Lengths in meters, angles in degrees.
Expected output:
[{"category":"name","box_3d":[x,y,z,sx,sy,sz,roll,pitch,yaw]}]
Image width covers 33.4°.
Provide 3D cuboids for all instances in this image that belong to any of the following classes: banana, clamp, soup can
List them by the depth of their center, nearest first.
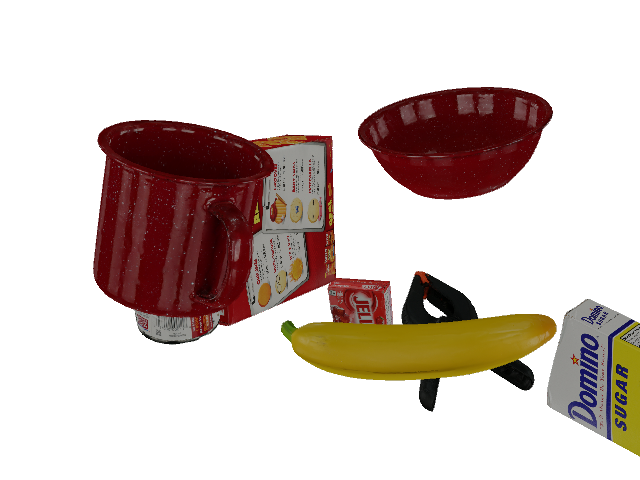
[{"category":"banana","box_3d":[0.064,0.069,0.738,0.198,0.037,0.069,0,29,9]},{"category":"soup can","box_3d":[-0.113,0.020,0.821,0.068,0.102,0.068,-1,29,0]},{"category":"clamp","box_3d":[0.142,0.099,1.089,0.120,0.171,0.039,1,-44,-15]}]

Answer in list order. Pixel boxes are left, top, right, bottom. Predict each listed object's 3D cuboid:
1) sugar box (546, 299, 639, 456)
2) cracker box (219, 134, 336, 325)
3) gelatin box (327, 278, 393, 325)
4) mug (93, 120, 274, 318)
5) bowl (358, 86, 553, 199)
[{"category":"sugar box","box_3d":[0.264,0.124,0.823,0.176,0.093,0.048,25,34,33]},{"category":"cracker box","box_3d":[-0.063,-0.019,1.097,0.072,0.164,0.213,5,12,29]},{"category":"gelatin box","box_3d":[0.051,0.091,1.323,0.073,0.089,0.030,4,29,20]},{"category":"mug","box_3d":[-0.070,-0.006,0.564,0.093,0.081,0.117,-6,28,-37]},{"category":"bowl","box_3d":[0.115,-0.078,0.897,0.162,0.055,0.162,-9,25,4]}]
